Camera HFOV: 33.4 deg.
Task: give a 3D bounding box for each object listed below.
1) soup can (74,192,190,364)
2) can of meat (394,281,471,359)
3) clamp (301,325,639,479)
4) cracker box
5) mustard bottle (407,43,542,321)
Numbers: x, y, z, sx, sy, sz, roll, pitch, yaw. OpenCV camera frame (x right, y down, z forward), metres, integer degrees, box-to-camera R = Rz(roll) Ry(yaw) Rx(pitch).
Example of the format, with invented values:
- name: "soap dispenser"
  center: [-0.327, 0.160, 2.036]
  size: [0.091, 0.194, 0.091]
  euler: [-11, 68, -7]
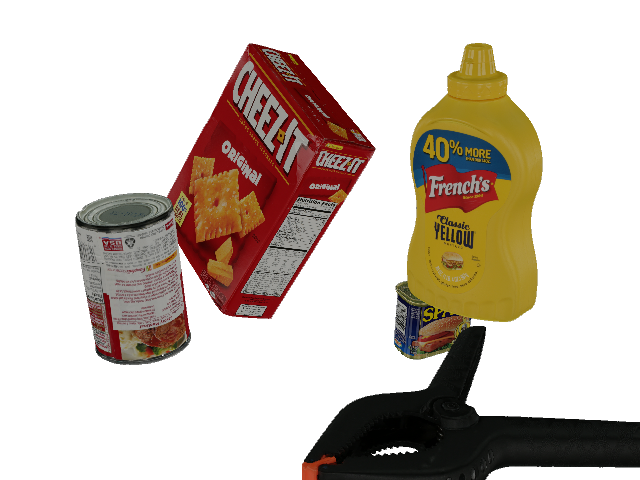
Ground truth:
- name: "soup can"
  center: [-0.129, 0.026, 0.739]
  size: [0.068, 0.102, 0.068]
  euler: [-4, 21, 1]
- name: "can of meat"
  center: [0.142, 0.094, 1.334]
  size: [0.101, 0.084, 0.057]
  euler: [-12, 30, -26]
- name: "clamp"
  center: [0.073, 0.107, 0.627]
  size: [0.209, 0.036, 0.165]
  euler: [-10, 24, -27]
- name: "cracker box"
  center: [-0.061, -0.056, 1.037]
  size: [0.071, 0.214, 0.164]
  euler: [6, 36, -41]
- name: "mustard bottle"
  center: [0.109, -0.043, 0.754]
  size: [0.096, 0.192, 0.058]
  euler: [17, 28, 38]
